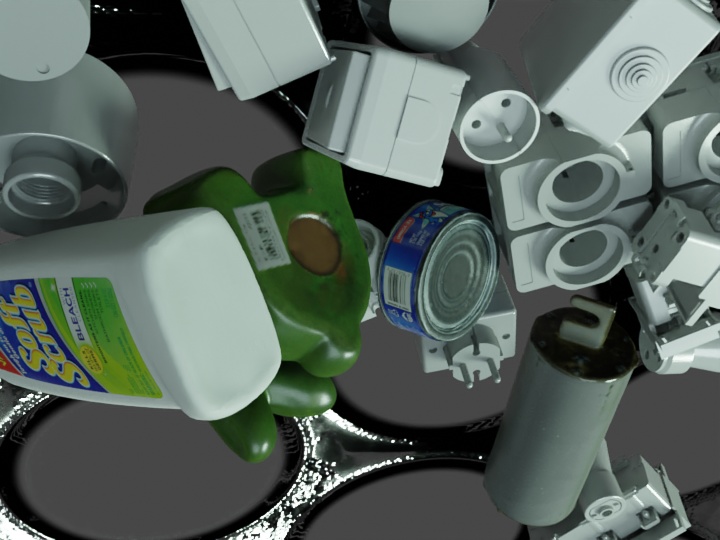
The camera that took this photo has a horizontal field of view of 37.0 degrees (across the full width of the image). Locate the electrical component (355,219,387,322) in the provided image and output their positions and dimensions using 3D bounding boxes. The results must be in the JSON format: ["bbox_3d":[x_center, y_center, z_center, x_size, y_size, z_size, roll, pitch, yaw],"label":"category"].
[{"bbox_3d":[0.000,0.000,0.686,0.066,0.048,0.055,-22,141,6],"label":"electrical component"}]

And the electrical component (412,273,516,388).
[{"bbox_3d":[0.074,0.049,0.727,0.066,0.076,0.047,-10,133,-4],"label":"electrical component"}]

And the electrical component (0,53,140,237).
[{"bbox_3d":[-0.171,-0.065,0.586,0.099,0.064,0.099,-4,146,-3],"label":"electrical component"}]

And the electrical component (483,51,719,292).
[{"bbox_3d":[0.176,-0.059,0.664,0.186,0.060,0.105,-16,134,0],"label":"electrical component"}]

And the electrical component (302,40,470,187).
[{"bbox_3d":[0.006,-0.087,0.577,0.061,0.096,0.061,12,100,-23],"label":"electrical component"}]

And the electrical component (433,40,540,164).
[{"bbox_3d":[0.064,-0.097,0.587,0.043,0.081,0.043,-8,128,-10],"label":"electrical component"}]

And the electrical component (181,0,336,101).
[{"bbox_3d":[-0.061,-0.141,0.528,0.061,0.061,0.096,-22,133,7],"label":"electrical component"}]

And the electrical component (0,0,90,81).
[{"bbox_3d":[-0.180,-0.109,0.438,0.138,0.073,0.052,10,129,-22],"label":"electrical component"}]

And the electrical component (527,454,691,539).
[{"bbox_3d":[0.208,0.215,0.917,0.121,0.078,0.063,-37,113,20],"label":"electrical component"}]

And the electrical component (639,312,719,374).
[{"bbox_3d":[0.241,0.054,0.796,0.055,0.045,0.045,-1,132,-13],"label":"electrical component"}]

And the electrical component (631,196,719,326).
[{"bbox_3d":[0.202,-0.011,0.642,0.064,0.042,0.081,13,127,-23],"label":"electrical component"}]

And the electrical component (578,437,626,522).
[{"bbox_3d":[0.190,0.171,0.877,0.044,0.065,0.044,-7,133,-8],"label":"electrical component"}]

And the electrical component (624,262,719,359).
[{"bbox_3d":[0.212,0.019,0.740,0.042,0.081,0.063,-22,111,5],"label":"electrical component"}]

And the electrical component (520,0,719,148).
[{"bbox_3d":[0.135,-0.124,0.569,0.048,0.099,0.099,29,120,-19],"label":"electrical component"}]
